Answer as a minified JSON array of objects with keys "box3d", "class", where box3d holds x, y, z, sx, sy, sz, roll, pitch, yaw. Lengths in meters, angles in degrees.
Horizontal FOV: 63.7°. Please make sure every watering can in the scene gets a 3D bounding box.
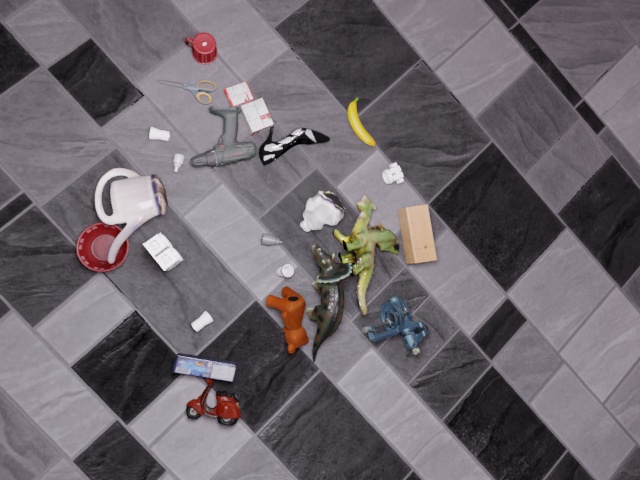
[{"box3d":[-0.608,-0.095,1.676,0.225,0.102,0.354,-12,64,-13],"class":"watering can"}]

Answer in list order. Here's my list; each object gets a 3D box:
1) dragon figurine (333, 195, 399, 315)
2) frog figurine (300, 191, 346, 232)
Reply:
[{"box3d":[0.189,0.041,1.865,0.244,0.121,0.410,-17,92,-21],"class":"dragon figurine"},{"box3d":[0.006,-0.093,1.850,0.136,0.125,0.157,30,116,-16],"class":"frog figurine"}]
